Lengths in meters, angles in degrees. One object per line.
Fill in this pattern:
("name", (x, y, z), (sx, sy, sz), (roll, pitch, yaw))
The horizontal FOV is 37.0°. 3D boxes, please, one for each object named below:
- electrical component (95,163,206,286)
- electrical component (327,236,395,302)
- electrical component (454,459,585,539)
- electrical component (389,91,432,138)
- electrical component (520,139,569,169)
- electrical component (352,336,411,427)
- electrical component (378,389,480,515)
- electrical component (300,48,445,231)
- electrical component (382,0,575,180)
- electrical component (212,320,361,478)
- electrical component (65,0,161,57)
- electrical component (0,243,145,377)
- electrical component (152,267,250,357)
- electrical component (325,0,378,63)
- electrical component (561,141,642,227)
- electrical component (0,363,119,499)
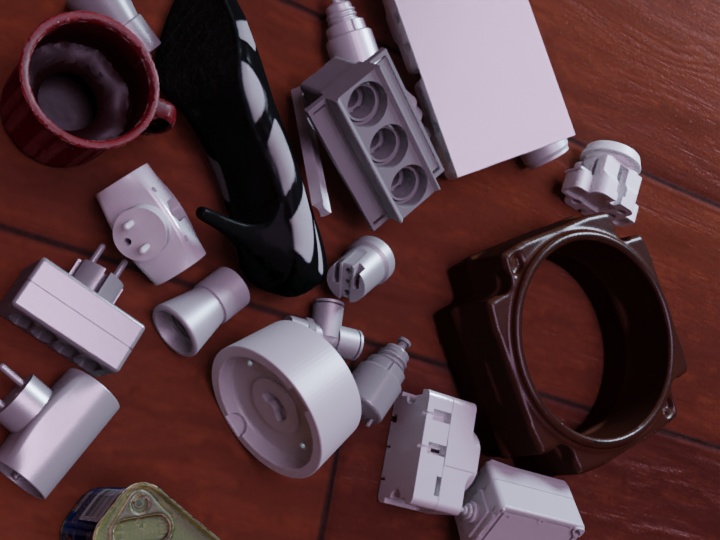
("electrical component", (-0.149, -0.028, 0.747), (0.043, 0.079, 0.077), (-31, 100, 8))
("electrical component", (0.000, 0.000, 0.847), (0.040, 0.040, 0.046), (59, 39, -9))
("electrical component", (0.121, 0.197, 0.870), (0.096, 0.061, 0.061), (18, 31, -21))
("electrical component", (0.032, -0.127, 0.896), (0.062, 0.043, 0.043), (37, 64, -23))
("electrical component", (0.159, -0.125, 0.975), (0.045, 0.045, 0.055), (-35, 100, -32))
("electrical component", (0.016, 0.085, 0.848), (0.040, 0.040, 0.078), (46, 61, -17))
("electrical component", (0.057, 0.146, 0.857), (0.056, 0.050, 0.089), (20, 71, -28))
("electrical component", (0.007, -0.103, 0.839), (0.079, 0.063, 0.121), (-41, 128, -14))
("electrical component", (0.094, -0.181, 0.910), (0.105, 0.060, 0.186), (-20, 92, -6))
("electrical component", (-0.048, 0.087, 0.772), (0.060, 0.108, 0.108), (-34, 100, -38))
("electrical component", (-0.175, -0.178, 0.777), (0.044, 0.044, 0.065), (-46, 111, -30))
("electrical component", (-0.186, 0.018, 0.729), (0.083, 0.047, 0.075), (38, 64, -21))
("electrical component", (-0.112, 0.027, 0.779), (0.065, 0.044, 0.044), (-40, 103, -36))
("electrical component", (-0.009, -0.190, 0.884), (0.040, 0.040, 0.078), (-20, 92, -33))
("electrical component", (0.229, -0.084, 1.004), (0.078, 0.058, 0.057), (28, 70, -25))
("electrical component", (-0.211, 0.095, 0.702), (0.079, 0.043, 0.077), (46, 61, -17))
